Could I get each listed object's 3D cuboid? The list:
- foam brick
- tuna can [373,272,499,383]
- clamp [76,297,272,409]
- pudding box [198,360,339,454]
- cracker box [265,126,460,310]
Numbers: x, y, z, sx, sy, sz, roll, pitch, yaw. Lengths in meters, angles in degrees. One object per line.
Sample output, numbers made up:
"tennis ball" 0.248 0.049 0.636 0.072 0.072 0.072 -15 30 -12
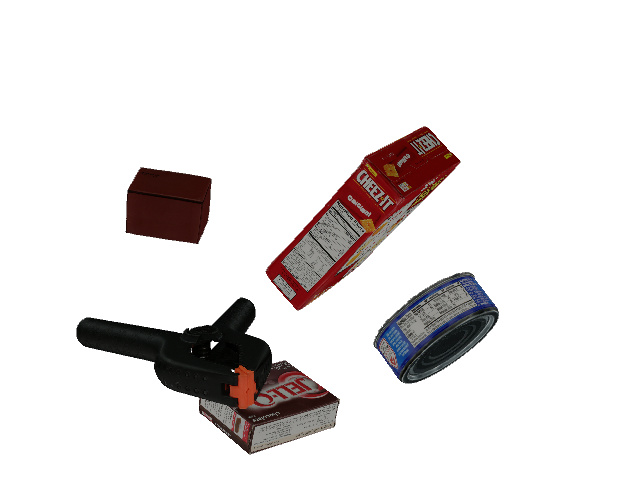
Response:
"foam brick" -0.154 -0.036 1.088 0.078 0.051 0.053 9 31 3
"tuna can" 0.081 0.062 0.742 0.086 0.034 0.086 -30 -23 -14
"clamp" -0.091 0.088 0.887 0.164 0.036 0.210 -10 16 -31
"pudding box" -0.052 0.165 1.067 0.113 0.039 0.090 -13 29 -39
"cracker box" 0.048 -0.029 1.269 0.214 0.072 0.163 -48 -8 34
